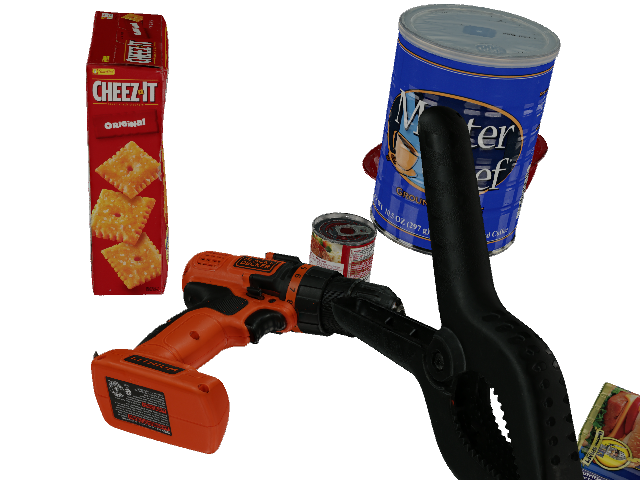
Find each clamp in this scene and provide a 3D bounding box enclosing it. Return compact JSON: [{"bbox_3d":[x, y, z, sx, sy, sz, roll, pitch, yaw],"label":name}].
[{"bbox_3d":[0.073,0.047,0.529,0.036,0.165,0.210,-7,44,-27],"label":"clamp"}]

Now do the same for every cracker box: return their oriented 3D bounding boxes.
[{"bbox_3d":[-0.172,-0.081,0.965,0.072,0.214,0.164,0,27,-10],"label":"cracker box"}]

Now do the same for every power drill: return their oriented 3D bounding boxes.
[{"bbox_3d":[-0.054,0.072,0.755,0.185,0.057,0.187,7,28,29],"label":"power drill"}]

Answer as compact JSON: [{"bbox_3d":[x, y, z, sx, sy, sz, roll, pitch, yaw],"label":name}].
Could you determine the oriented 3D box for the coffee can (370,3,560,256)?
[{"bbox_3d":[0.093,-0.073,0.706,0.102,0.140,0.103,6,29,-3],"label":"coffee can"}]

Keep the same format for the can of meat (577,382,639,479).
[{"bbox_3d":[0.233,0.160,0.788,0.084,0.057,0.102,21,40,22],"label":"can of meat"}]

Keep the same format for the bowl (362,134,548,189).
[{"bbox_3d":[0.121,-0.054,0.944,0.162,0.055,0.162,-8,23,3],"label":"bowl"}]

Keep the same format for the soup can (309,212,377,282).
[{"bbox_3d":[0.021,0.031,1.131,0.068,0.102,0.068,5,28,-3],"label":"soup can"}]
